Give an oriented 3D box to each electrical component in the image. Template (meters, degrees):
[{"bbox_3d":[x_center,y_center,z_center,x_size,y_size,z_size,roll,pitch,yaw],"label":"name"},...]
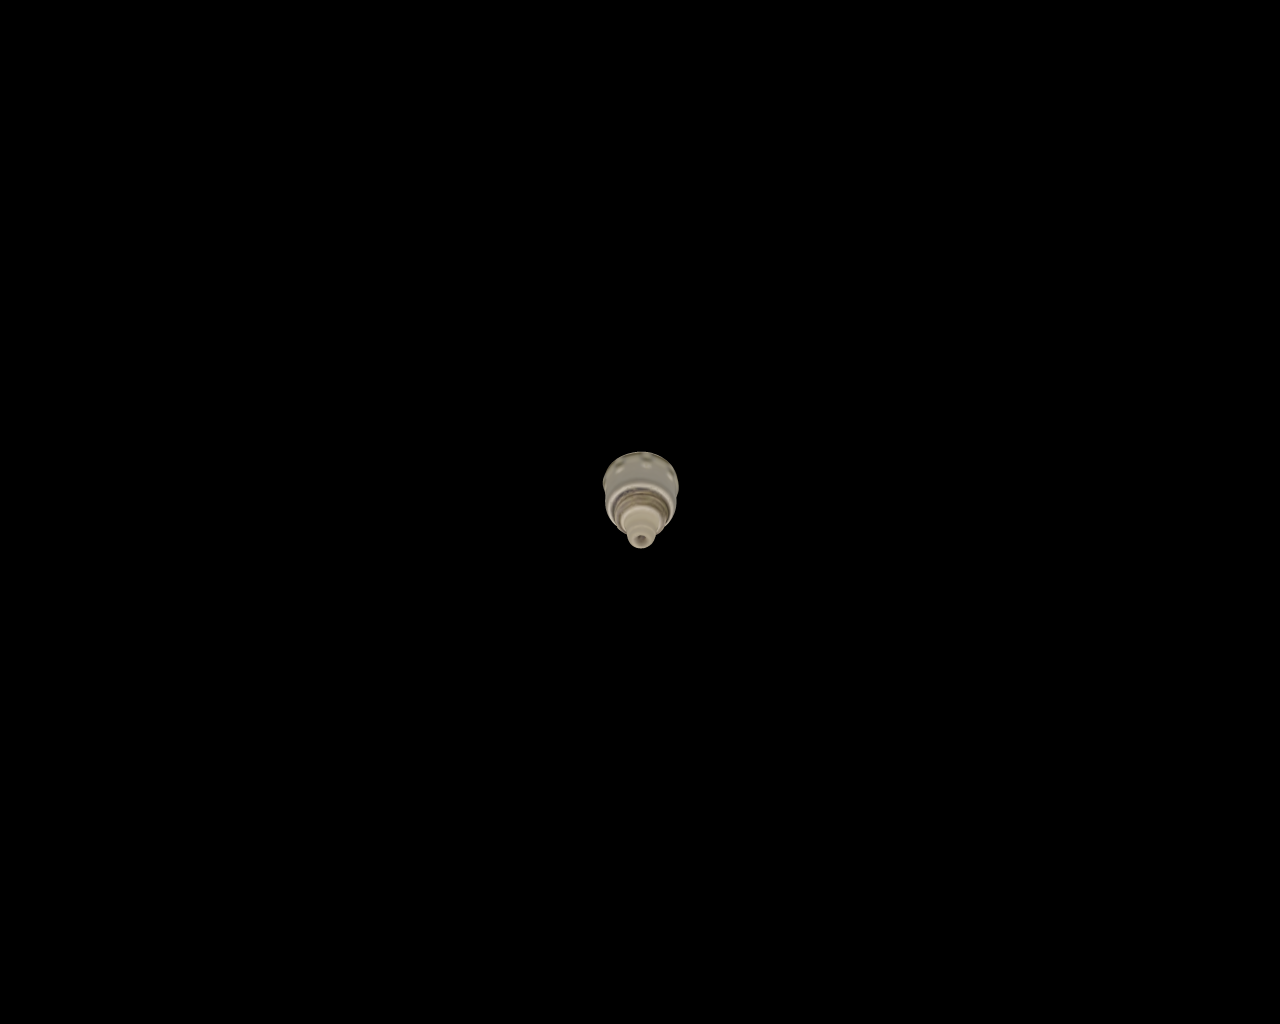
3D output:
[{"bbox_3d":[0.001,-0.003,0.650,0.048,0.048,0.062,0,40,0],"label":"electrical component"}]
